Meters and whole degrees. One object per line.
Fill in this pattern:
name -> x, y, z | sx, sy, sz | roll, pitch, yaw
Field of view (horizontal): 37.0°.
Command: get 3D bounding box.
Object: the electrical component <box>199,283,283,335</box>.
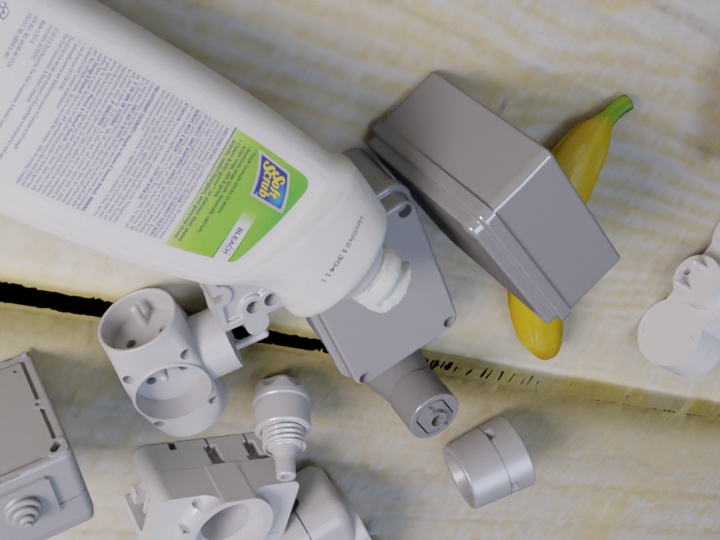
electrical component -> -0.069, -0.007, 0.552 | 0.048, 0.055, 0.066 | -24, 133, -17

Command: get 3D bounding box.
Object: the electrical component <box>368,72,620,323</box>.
electrical component -> 0.073, -0.039, 0.584 | 0.056, 0.108, 0.109 | -45, 135, 1

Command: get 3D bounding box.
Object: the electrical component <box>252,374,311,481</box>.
electrical component -> -0.046, 0.095, 0.638 | 0.035, 0.061, 0.035 | -5, 144, -3

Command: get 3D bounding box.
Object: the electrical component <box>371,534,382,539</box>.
electrical component -> -0.005, 0.220, 0.778 | 0.062, 0.043, 0.043 | -48, 135, 5

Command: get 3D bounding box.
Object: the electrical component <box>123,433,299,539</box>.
electrical component -> -0.089, 0.139, 0.651 | 0.089, 0.055, 0.050 | -2, 124, -33

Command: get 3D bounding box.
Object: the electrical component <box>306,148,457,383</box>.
electrical component -> 0.000, 0.000, 0.602 | 0.078, 0.057, 0.113 | -33, 135, -8

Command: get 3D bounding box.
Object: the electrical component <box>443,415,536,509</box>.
electrical component -> 0.092, 0.139, 0.774 | 0.047, 0.055, 0.055 | -24, 133, -11

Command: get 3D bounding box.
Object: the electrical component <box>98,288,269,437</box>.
electrical component -> -0.089, 0.044, 0.581 | 0.079, 0.044, 0.077 | -24, 134, -2

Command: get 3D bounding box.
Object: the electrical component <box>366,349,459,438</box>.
electrical component -> 0.032, 0.073, 0.674 | 0.044, 0.065, 0.044 | -18, 131, -22

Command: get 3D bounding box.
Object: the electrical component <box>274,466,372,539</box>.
electrical component -> -0.029, 0.180, 0.724 | 0.059, 0.053, 0.095 | -29, 134, -12

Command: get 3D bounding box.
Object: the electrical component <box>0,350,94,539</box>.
electrical component -> -0.175, 0.099, 0.534 | 0.062, 0.096, 0.061 | -22, 133, -19

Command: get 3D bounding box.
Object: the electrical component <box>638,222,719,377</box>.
electrical component -> 0.254, 0.012, 0.784 | 0.074, 0.052, 0.138 | 24, 108, -42
